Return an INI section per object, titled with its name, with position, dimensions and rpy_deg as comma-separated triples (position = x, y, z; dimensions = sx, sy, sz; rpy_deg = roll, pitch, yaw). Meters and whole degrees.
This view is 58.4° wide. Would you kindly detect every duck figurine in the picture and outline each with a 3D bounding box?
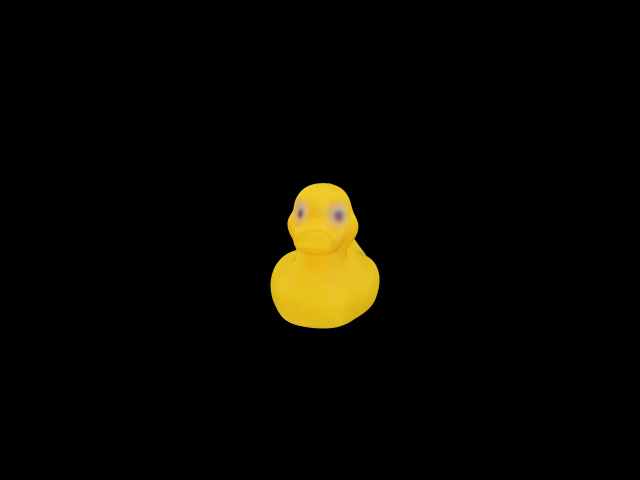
[duck figurine]
position = 0.004, 0.001, 0.400
dimensions = 0.077, 0.086, 0.104
rpy_deg = 4, 20, 11
